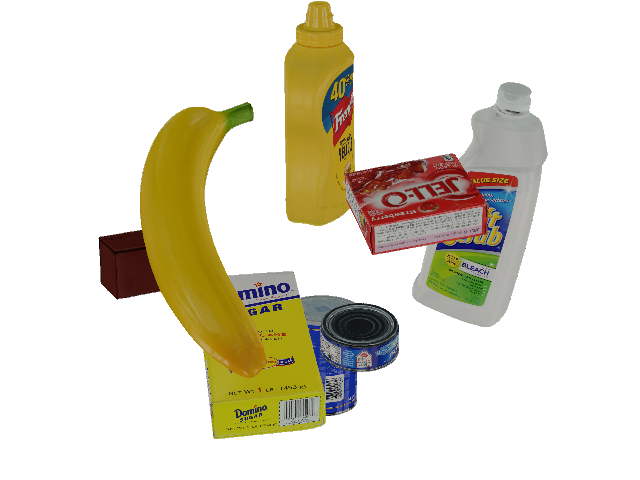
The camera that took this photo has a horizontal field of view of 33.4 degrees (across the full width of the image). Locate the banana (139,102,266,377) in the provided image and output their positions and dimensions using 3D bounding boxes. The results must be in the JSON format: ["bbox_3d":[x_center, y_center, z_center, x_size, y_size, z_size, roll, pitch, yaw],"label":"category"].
[{"bbox_3d":[-0.069,-0.011,0.614,0.069,0.198,0.037,-2,-35,-4],"label":"banana"}]

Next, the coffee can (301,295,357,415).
[{"bbox_3d":[0.002,0.159,1.487,0.103,0.140,0.103,1,17,0],"label":"coffee can"}]

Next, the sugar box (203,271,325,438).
[{"bbox_3d":[-0.055,0.093,0.922,0.093,0.048,0.176,-4,35,-9],"label":"sugar box"}]

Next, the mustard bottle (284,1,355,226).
[{"bbox_3d":[0.000,-0.116,0.951,0.058,0.192,0.096,10,28,21],"label":"mustard bottle"}]

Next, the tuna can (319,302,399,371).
[{"bbox_3d":[0.042,0.103,1.149,0.086,0.034,0.086,0,29,0],"label":"tuna can"}]

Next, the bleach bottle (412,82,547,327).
[{"bbox_3d":[0.159,-0.038,1.045,0.103,0.251,0.068,22,37,21],"label":"bleach bottle"}]

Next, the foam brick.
[{"bbox_3d":[-0.180,0.021,1.086,0.078,0.051,0.053,-10,21,-28],"label":"foam brick"}]

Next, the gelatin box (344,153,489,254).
[{"bbox_3d":[0.069,-0.028,0.779,0.089,0.030,0.073,-11,36,-8],"label":"gelatin box"}]
